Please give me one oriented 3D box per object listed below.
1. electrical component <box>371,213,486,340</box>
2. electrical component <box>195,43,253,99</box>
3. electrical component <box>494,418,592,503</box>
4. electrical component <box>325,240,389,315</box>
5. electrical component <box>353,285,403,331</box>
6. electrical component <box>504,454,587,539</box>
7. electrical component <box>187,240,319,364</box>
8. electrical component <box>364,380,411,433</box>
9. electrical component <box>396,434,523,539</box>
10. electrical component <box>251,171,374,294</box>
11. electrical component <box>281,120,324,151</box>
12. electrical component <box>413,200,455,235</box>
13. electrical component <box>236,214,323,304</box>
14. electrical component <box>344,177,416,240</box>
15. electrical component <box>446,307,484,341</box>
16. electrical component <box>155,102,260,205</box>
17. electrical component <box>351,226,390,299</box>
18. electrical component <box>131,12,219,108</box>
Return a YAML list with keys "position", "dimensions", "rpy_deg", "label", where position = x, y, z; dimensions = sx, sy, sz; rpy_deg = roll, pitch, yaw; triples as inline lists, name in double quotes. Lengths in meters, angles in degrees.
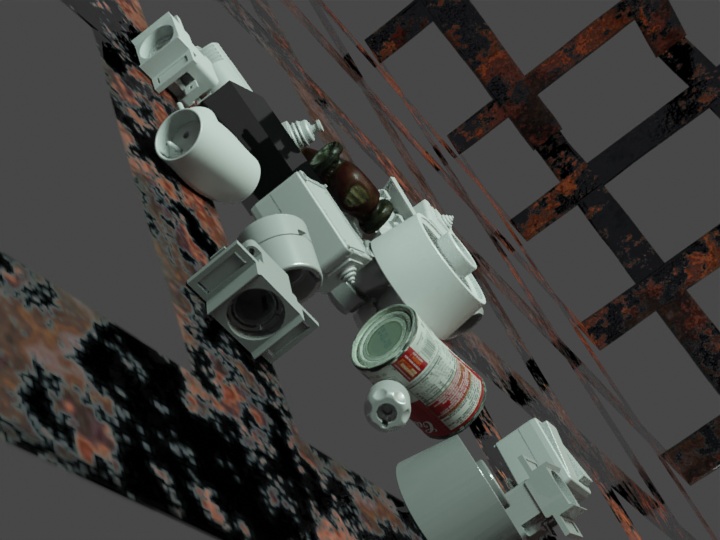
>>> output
- position: [0.066, 0.000, 0.935]
  dimensions: [0.108, 0.060, 0.108]
  rpy_deg: [50, 12, -15]
  label: "electrical component"
- position: [-0.133, -0.175, 1.007]
  dimensions: [0.081, 0.043, 0.043]
  rpy_deg: [55, 12, 10]
  label: "electrical component"
- position: [0.193, 0.207, 1.101]
  dimensions: [0.062, 0.061, 0.096]
  rpy_deg: [39, 18, -49]
  label: "electrical component"
- position: [-0.002, 0.007, 0.947]
  dimensions: [0.045, 0.055, 0.045]
  rpy_deg: [50, 12, -15]
  label: "electrical component"
- position: [0.028, 0.039, 0.968]
  dimensions: [0.045, 0.055, 0.045]
  rpy_deg: [50, 12, -14]
  label: "electrical component"
- position: [0.159, 0.209, 0.956]
  dimensions: [0.042, 0.064, 0.081]
  rpy_deg: [33, 23, -57]
  label: "electrical component"
- position: [-0.069, 0.016, 0.696]
  dimensions: [0.081, 0.042, 0.063]
  rpy_deg: [48, 11, -25]
  label: "electrical component"
- position: [0.022, 0.100, 0.819]
  dimensions: [0.035, 0.035, 0.061]
  rpy_deg: [52, 9, -6]
  label: "electrical component"
- position: [0.073, 0.173, 0.792]
  dimensions: [0.099, 0.064, 0.099]
  rpy_deg: [58, -1, 2]
  label: "electrical component"
- position: [-0.038, -0.022, 0.877]
  dimensions: [0.096, 0.061, 0.062]
  rpy_deg: [56, 12, 17]
  label: "electrical component"
- position: [-0.072, -0.120, 1.010]
  dimensions: [0.040, 0.078, 0.040]
  rpy_deg: [-23, 90, -83]
  label: "electrical component"
- position: [0.068, -0.029, 1.225]
  dimensions: [0.061, 0.096, 0.061]
  rpy_deg: [48, 15, -23]
  label: "electrical component"
- position: [-0.057, -0.005, 0.774]
  dimensions: [0.055, 0.055, 0.047]
  rpy_deg: [38, 23, -52]
  label: "electrical component"
- position: [0.030, -0.031, 1.147]
  dimensions: [0.063, 0.078, 0.121]
  rpy_deg: [5, 42, -35]
  label: "electrical component"
- position: [0.105, 0.043, 1.258]
  dimensions: [0.059, 0.054, 0.095]
  rpy_deg: [57, 12, 20]
  label: "electrical component"
- position: [-0.121, -0.098, 0.822]
  dimensions: [0.077, 0.043, 0.079]
  rpy_deg: [37, 20, -53]
  label: "electrical component"
- position: [0.000, 0.000, 1.010]
  dimensions: [0.081, 0.042, 0.064]
  rpy_deg: [53, 10, -1]
  label: "electrical component"
- position: [-0.157, -0.178, 0.925]
  dimensions: [0.064, 0.042, 0.081]
  rpy_deg: [47, 13, -43]
  label: "electrical component"
